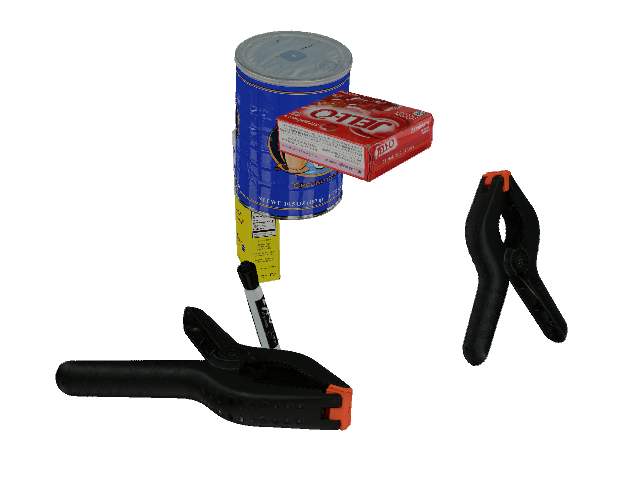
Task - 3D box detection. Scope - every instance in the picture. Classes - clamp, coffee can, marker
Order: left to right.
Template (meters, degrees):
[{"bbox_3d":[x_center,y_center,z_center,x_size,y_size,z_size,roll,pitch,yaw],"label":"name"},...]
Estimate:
[{"bbox_3d":[-0.067,0.096,0.801,0.210,0.036,0.164,9,19,22],"label":"clamp"},{"bbox_3d":[-0.061,0.070,1.069,0.020,0.121,0.020,-10,34,6],"label":"marker"},{"bbox_3d":[-0.027,-0.104,0.965,0.103,0.140,0.103,2,34,-2],"label":"coffee can"},{"bbox_3d":[0.159,0.027,0.948,0.120,0.171,0.039,-21,7,-40],"label":"clamp"}]

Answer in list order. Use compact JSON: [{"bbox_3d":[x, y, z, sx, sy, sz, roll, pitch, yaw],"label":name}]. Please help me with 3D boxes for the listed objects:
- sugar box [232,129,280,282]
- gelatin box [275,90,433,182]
[{"bbox_3d":[-0.081,-0.045,1.327,0.048,0.176,0.093,-9,25,-13],"label":"sugar box"},{"bbox_3d":[0.025,-0.078,0.765,0.089,0.030,0.073,21,36,37],"label":"gelatin box"}]
